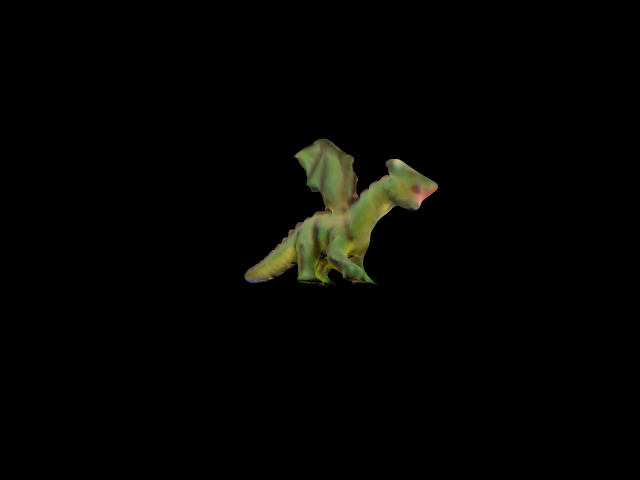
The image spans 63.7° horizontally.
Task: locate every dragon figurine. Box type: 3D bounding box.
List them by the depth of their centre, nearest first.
[{"bbox_3d":[0.003,-0.043,0.850,0.409,0.244,0.122,-3,-7,40],"label":"dragon figurine"}]
